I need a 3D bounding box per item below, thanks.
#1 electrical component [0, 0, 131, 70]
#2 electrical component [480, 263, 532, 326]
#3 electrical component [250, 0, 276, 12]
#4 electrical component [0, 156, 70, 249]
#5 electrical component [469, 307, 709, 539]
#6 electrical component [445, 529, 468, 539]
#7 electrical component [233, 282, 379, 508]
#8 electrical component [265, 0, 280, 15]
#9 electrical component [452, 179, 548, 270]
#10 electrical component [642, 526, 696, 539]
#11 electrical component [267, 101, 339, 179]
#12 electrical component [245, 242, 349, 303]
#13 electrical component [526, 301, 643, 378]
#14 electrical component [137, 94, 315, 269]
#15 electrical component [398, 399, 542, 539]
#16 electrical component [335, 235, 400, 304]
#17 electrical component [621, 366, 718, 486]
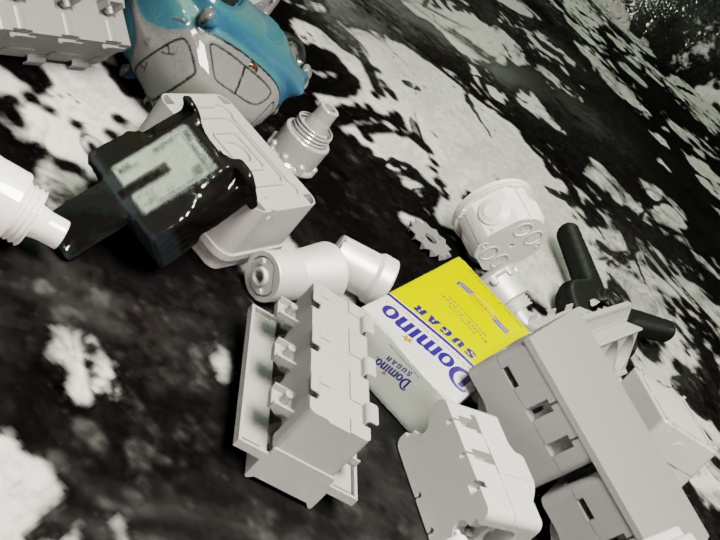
[{"bbox_3d":[-0.216,-0.177,0.731,0.121,0.079,0.063,-9,84,-58],"label":"electrical component"},{"bbox_3d":[0.126,0.028,0.916,0.062,0.048,0.048,55,28,11],"label":"electrical component"},{"bbox_3d":[-0.125,-0.234,0.950,0.061,0.061,0.096,40,26,-4],"label":"electrical component"},{"bbox_3d":[-0.189,-0.034,0.582,0.062,0.043,0.043,31,28,-23],"label":"electrical component"},{"bbox_3d":[0.156,0.130,0.741,0.186,0.060,0.105,61,29,6],"label":"electrical component"},{"bbox_3d":[0.025,0.178,0.503,0.061,0.096,0.061,58,7,-49],"label":"electrical component"},{"bbox_3d":[-0.028,0.067,0.626,0.079,0.063,0.121,31,28,-21],"label":"electrical component"},{"bbox_3d":[-0.141,-0.336,1.034,0.186,0.105,0.060,40,26,-4],"label":"electrical component"},{"bbox_3d":[0.129,-0.042,0.986,0.080,0.080,0.051,14,43,-44],"label":"electrical component"},{"bbox_3d":[0.137,0.200,0.598,0.109,0.108,0.056,3,48,-52],"label":"electrical component"},{"bbox_3d":[-0.042,-0.108,0.872,0.048,0.062,0.048,32,28,-19],"label":"electrical component"},{"bbox_3d":[-0.045,0.003,0.725,0.065,0.044,0.044,-3,50,-49],"label":"electrical component"},{"bbox_3d":[0.183,0.065,0.906,0.063,0.078,0.121,23,16,29],"label":"electrical component"},{"bbox_3d":[-0.097,-0.061,0.732,0.113,0.057,0.078,49,27,14],"label":"electrical component"},{"bbox_3d":[0.070,0.134,0.671,0.056,0.050,0.089,22,32,-35],"label":"electrical component"},{"bbox_3d":[0.000,0.000,0.793,0.046,0.040,0.040,29,28,-11],"label":"electrical component"},{"bbox_3d":[0.244,0.132,0.905,0.062,0.061,0.096,32,20,-19],"label":"electrical component"}]
